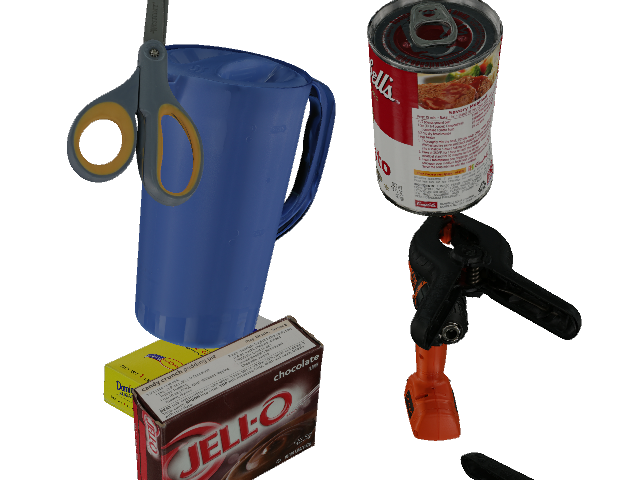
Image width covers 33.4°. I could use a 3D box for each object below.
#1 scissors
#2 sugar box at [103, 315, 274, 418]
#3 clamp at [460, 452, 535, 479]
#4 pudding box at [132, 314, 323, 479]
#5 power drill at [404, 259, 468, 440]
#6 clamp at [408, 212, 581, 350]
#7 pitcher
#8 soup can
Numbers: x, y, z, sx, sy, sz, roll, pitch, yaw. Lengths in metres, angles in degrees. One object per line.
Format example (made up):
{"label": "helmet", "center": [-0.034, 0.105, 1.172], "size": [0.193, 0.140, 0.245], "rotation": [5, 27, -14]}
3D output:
{"label": "scissors", "center": [-0.129, -0.114, 0.706], "size": [0.096, 0.202, 0.016], "rotation": [-6, -20, -24]}
{"label": "sugar box", "center": [-0.105, 0.117, 0.991], "size": [0.093, 0.048, 0.175], "rotation": [22, 30, 31]}
{"label": "clamp", "center": [0.196, 0.238, 0.852], "size": [0.210, 0.036, 0.164], "rotation": [0, 34, 24]}
{"label": "pudding box", "center": [-0.054, 0.105, 0.628], "size": [0.113, 0.090, 0.039], "rotation": [-26, 49, -31]}
{"label": "power drill", "center": [0.125, 0.116, 1.142], "size": [0.057, 0.188, 0.184], "rotation": [1, 23, 0]}
{"label": "clamp", "center": [0.122, 0.026, 0.795], "size": [0.120, 0.039, 0.171], "rotation": [6, 33, -4]}
{"label": "pitcher", "center": [-0.082, -0.037, 0.906], "size": [0.149, 0.243, 0.145], "rotation": [13, 21, 6]}
{"label": "soup can", "center": [0.061, -0.072, 0.571], "size": [0.068, 0.068, 0.102], "rotation": [0, -44, 7]}
